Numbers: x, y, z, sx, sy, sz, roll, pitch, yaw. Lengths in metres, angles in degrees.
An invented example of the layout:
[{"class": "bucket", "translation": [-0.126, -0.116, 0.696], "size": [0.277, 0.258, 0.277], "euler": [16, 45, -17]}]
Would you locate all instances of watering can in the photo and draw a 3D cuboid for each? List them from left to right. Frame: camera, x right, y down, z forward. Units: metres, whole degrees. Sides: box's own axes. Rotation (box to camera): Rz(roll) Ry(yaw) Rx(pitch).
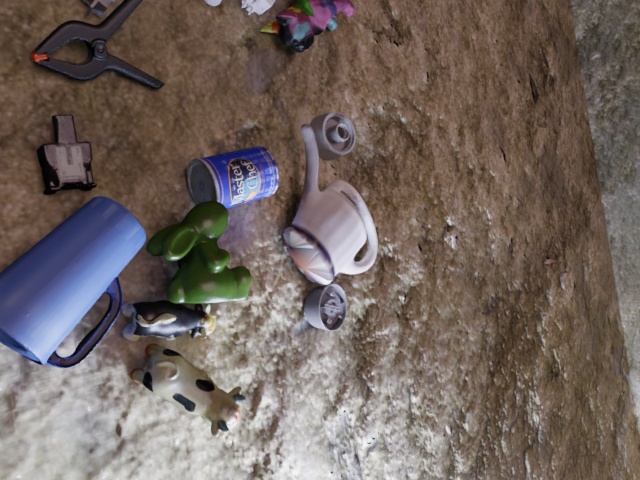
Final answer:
[{"class": "watering can", "translation": [0.003, -0.055, 1.095], "size": [0.103, 0.343, 0.228], "euler": [-9, 31, 50]}]
